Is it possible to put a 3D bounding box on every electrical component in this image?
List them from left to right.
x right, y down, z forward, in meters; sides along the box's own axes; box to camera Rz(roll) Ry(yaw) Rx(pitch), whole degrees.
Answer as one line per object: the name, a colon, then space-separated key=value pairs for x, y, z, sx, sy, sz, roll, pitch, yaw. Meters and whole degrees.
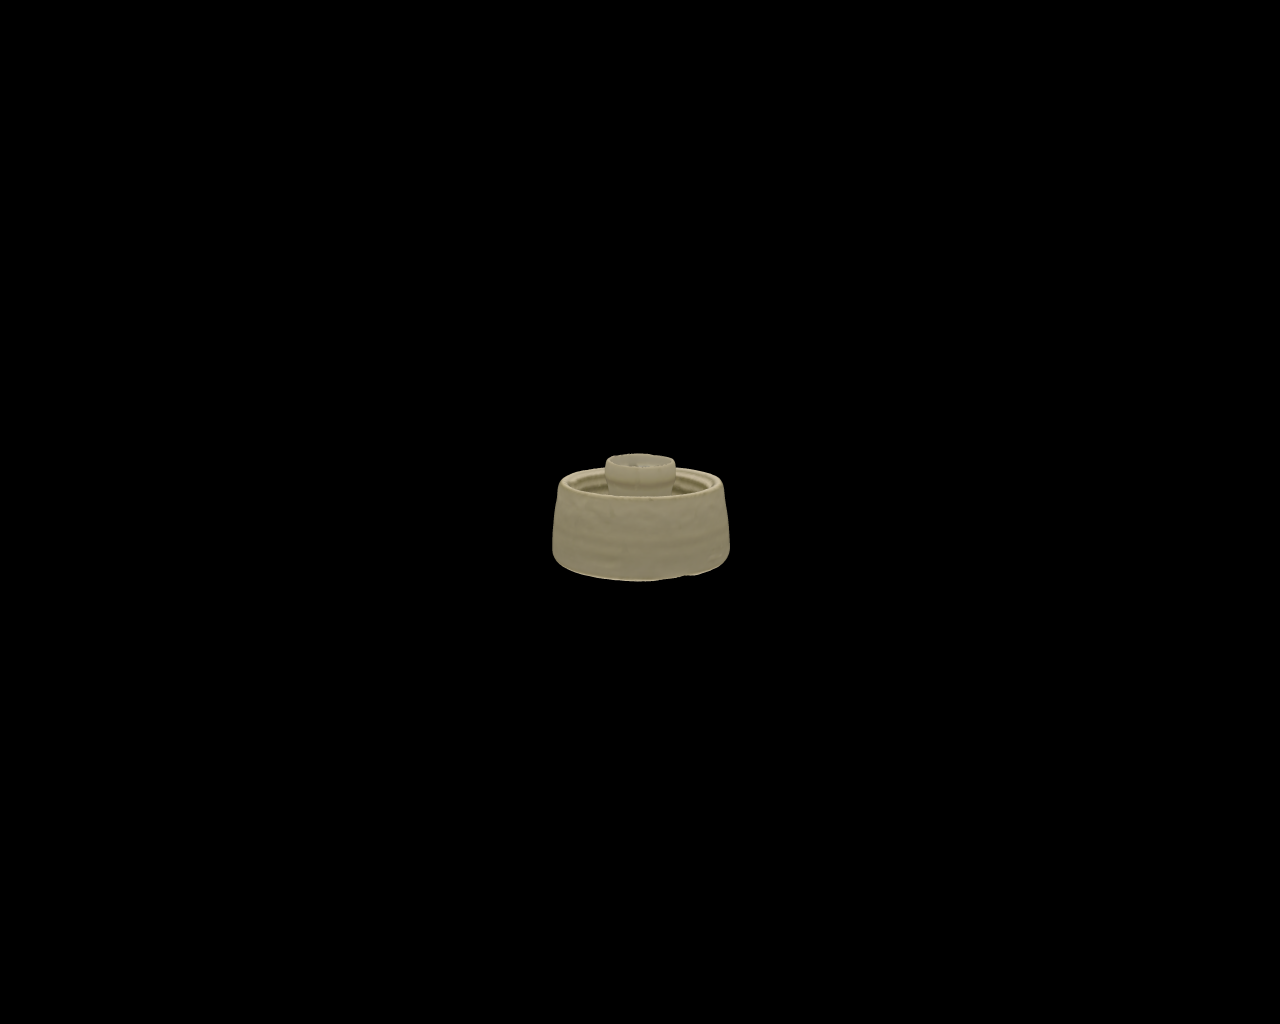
electrical component: x=0.001 y=-0.003 z=0.650 sx=0.108 sy=0.060 sz=0.108 roll=0 pitch=14 yaw=0
